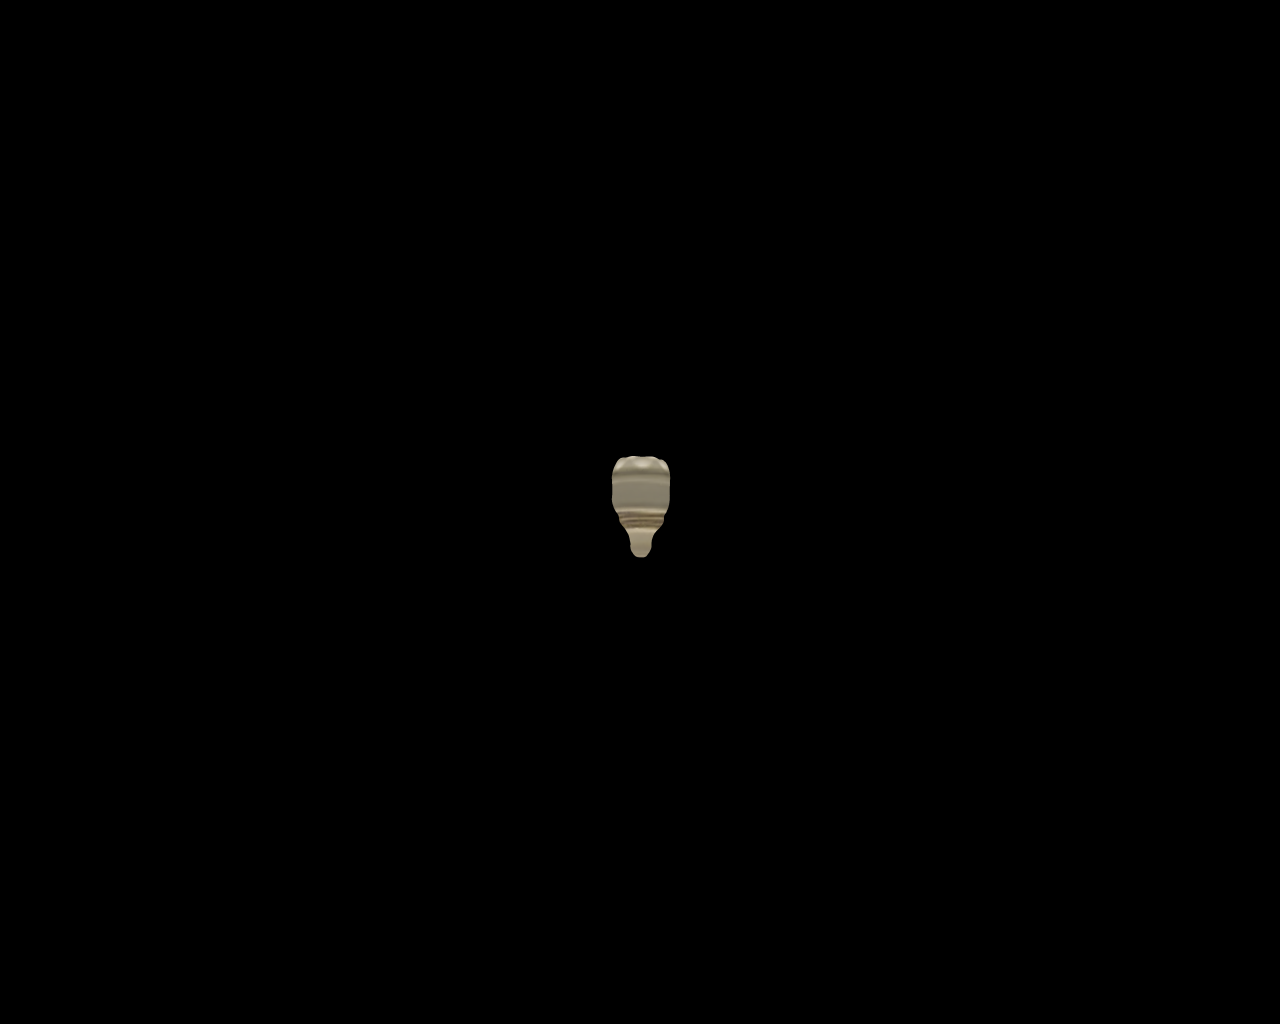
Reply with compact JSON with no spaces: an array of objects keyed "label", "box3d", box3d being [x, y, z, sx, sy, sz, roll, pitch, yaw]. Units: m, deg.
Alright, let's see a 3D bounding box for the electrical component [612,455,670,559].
[{"label":"electrical component","box3d":[0.001,-0.003,0.650,0.035,0.061,0.035,0,-5,0]}]
